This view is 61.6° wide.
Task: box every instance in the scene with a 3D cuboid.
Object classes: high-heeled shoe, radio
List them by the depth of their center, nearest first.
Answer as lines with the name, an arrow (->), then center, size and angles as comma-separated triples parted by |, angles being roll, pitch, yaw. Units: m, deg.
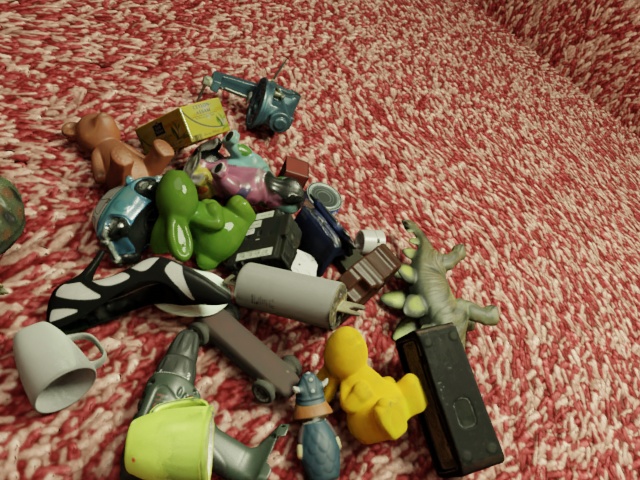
high-heeled shoe -> -0.267, 0.098, 0.784 | 0.249, 0.086, 0.145 | 15, 63, 6
radio -> 0.199, 0.251, 0.852 | 0.073, 0.131, 0.229 | -14, 71, -12

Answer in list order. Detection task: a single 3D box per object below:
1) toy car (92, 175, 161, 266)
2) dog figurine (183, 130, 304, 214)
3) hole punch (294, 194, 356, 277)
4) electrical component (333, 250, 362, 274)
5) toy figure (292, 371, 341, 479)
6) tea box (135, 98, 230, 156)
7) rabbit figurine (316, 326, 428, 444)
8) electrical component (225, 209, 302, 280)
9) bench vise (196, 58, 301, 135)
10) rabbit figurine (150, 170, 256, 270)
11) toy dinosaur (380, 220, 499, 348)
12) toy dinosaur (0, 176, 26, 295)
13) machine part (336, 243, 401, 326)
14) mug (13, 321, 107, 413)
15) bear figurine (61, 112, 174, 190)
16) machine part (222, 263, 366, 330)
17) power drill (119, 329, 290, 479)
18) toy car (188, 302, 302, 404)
toy car -> -0.324, -0.038, 0.905 | 0.103, 0.109, 0.162 | 15, 52, 22
dog figurine -> -0.139, -0.101, 1.056 | 0.219, 0.192, 0.108 | 37, 54, -38
hole punch -> -0.002, -0.003, 1.022 | 0.092, 0.115, 0.142 | -32, 69, -10
electrical component -> 0.063, 0.045, 1.087 | 0.063, 0.021, 0.094 | -14, 59, -38
toy figure -> -0.009, 0.274, 0.793 | 0.064, 0.058, 0.154 | 10, 62, -46
tea box -> -0.265, -0.211, 1.030 | 0.098, 0.170, 0.068 | -32, 107, -45
rabbit figurine -> 0.062, 0.215, 0.835 | 0.122, 0.162, 0.173 | -30, 92, -42
electrical component -> -0.097, 0.006, 0.966 | 0.115, 0.058, 0.134 | -8, 44, 20
bench vise -> -0.156, -0.339, 1.248 | 0.240, 0.128, 0.224 | 15, 45, -25
rabbit figurine -> -0.222, -0.037, 0.909 | 0.170, 0.121, 0.159 | 49, 60, -40
toy dinosaur -> 0.230, 0.147, 1.036 | 0.198, 0.105, 0.472 | -4, 56, -22
toy dinosaur -> -0.505, -0.025, 0.777 | 0.192, 0.131, 0.405 | 42, 28, -24
machine part -> 0.069, 0.085, 0.951 | 0.056, 0.179, 0.179 | 46, 45, 11
mug -> -0.352, 0.156, 0.718 | 0.107, 0.080, 0.109 | 42, 50, 22
bear figurine -> -0.373, -0.176, 0.976 | 0.120, 0.132, 0.196 | -20, 68, -44
machine part -> -0.047, 0.088, 0.860 | 0.243, 0.079, 0.079 | 12, 40, 19
power drill -> -0.150, 0.249, 0.744 | 0.207, 0.086, 0.232 | 30, 45, -7
toy car -> -0.117, 0.177, 0.845 | 0.202, 0.053, 0.089 | 38, 33, 13
